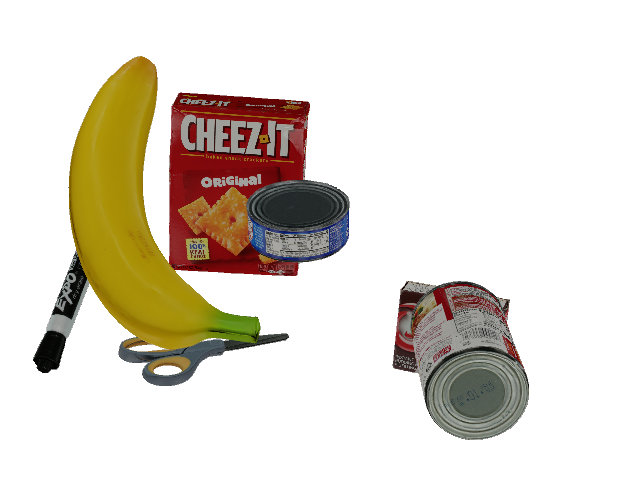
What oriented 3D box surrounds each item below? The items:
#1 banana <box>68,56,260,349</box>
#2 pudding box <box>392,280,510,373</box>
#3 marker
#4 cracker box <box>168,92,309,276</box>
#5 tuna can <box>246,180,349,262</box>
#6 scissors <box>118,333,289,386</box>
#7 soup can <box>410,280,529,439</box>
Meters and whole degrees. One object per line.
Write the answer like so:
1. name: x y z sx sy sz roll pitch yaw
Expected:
1. banana: -0.093 -0.016 0.540 0.069 0.198 0.037 -13 -35 -17
2. pudding box: 0.136 0.097 1.114 0.113 0.090 0.039 9 20 13
3. marker: -0.184 0.043 0.786 0.020 0.121 0.020 9 -35 6
4. cracker box: -0.102 -0.066 1.315 0.164 0.214 0.072 4 22 0
5. tuna can: -0.018 -0.016 0.887 0.086 0.034 0.086 -1 30 0
6. scissors: -0.119 0.128 1.176 0.201 0.016 0.096 2 26 -19
7. soup can: 0.098 0.078 0.714 0.068 0.068 0.102 0 22 0
